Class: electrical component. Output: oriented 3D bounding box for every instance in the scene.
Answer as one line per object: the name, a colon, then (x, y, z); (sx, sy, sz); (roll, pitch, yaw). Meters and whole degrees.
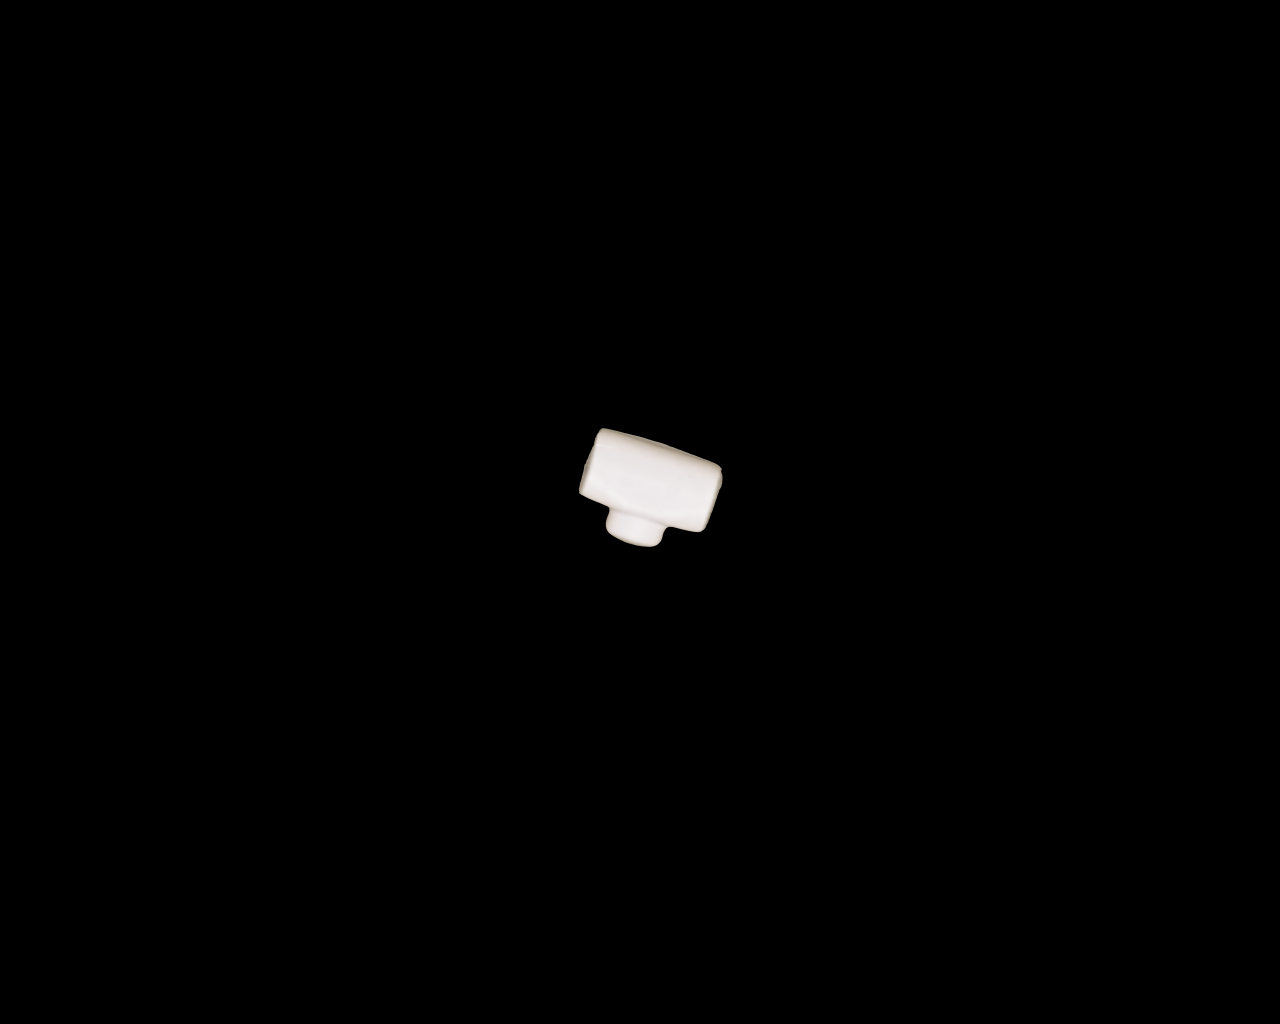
electrical component: (0.001, -0.003, 0.650); (0.077, 0.079, 0.044); (18, 11, -4)
